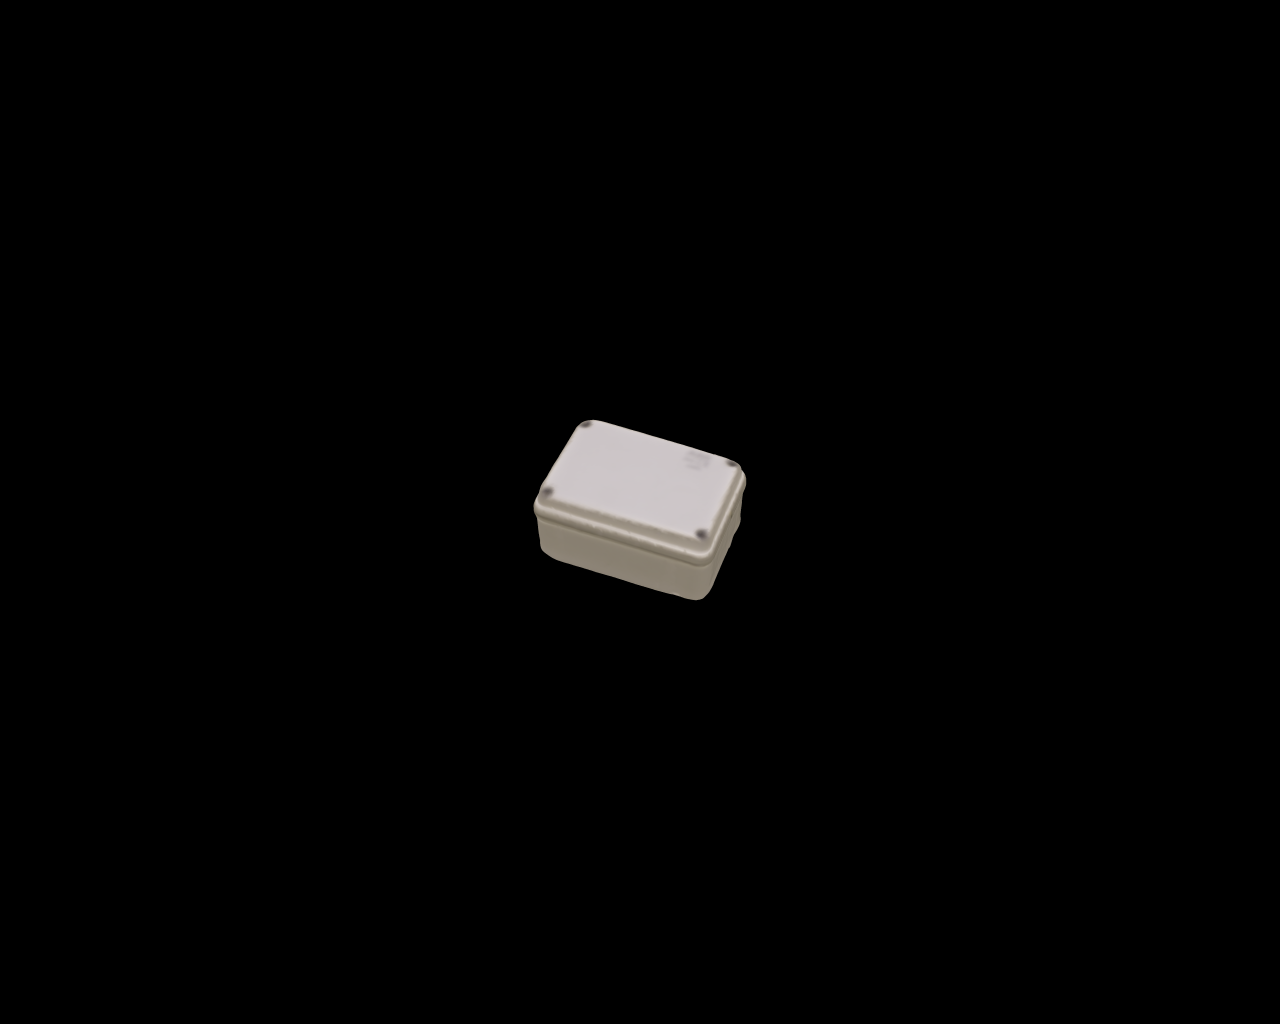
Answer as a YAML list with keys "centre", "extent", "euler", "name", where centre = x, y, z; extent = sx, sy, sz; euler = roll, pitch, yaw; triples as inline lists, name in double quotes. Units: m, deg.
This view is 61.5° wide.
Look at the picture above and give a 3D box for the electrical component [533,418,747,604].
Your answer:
- centre: [0.001, -0.003, 0.650]
  extent: [0.113, 0.078, 0.057]
  euler: [17, -39, 14]
  name: "electrical component"
